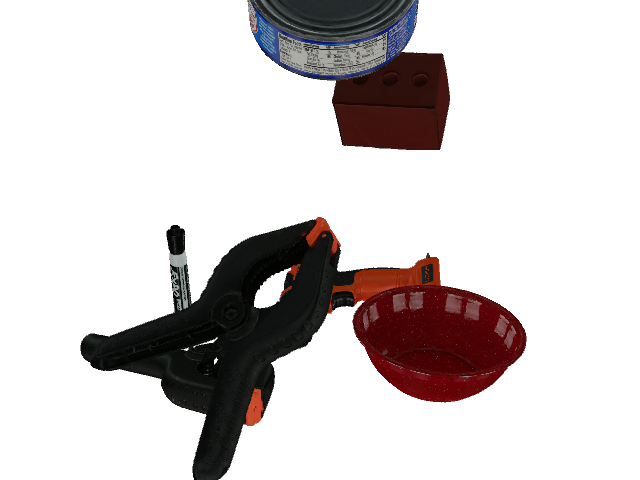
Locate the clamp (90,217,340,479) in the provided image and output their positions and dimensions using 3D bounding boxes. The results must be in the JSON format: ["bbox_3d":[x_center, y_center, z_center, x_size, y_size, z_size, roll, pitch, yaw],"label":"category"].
[{"bbox_3d":[-0.047,0.061,0.648,0.171,0.120,0.039,-39,-24,-1],"label":"clamp"}]

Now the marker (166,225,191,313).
[{"bbox_3d":[-0.145,0.039,1.098,0.020,0.121,0.020,-1,30,1],"label":"marker"}]

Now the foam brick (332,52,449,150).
[{"bbox_3d":[0.054,-0.104,0.793,0.078,0.053,0.051,4,-34,13],"label":"foam brick"}]

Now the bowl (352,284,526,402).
[{"bbox_3d":[0.109,0.104,1.004,0.162,0.055,0.162,2,27,-1],"label":"bowl"}]

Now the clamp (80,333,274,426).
[{"bbox_3d":[-0.092,0.106,0.916,0.164,0.036,0.210,-9,16,-34],"label":"clamp"}]

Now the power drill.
[{"bbox_3d":[0.046,0.068,1.235,0.187,0.057,0.184,1,28,6],"label":"power drill"}]

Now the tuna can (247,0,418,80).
[{"bbox_3d":[0.006,-0.121,0.524,0.086,0.086,0.034,0,-31,1],"label":"tuna can"}]
